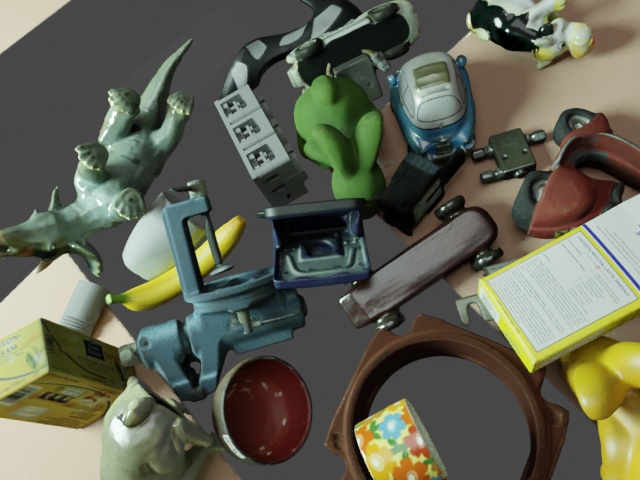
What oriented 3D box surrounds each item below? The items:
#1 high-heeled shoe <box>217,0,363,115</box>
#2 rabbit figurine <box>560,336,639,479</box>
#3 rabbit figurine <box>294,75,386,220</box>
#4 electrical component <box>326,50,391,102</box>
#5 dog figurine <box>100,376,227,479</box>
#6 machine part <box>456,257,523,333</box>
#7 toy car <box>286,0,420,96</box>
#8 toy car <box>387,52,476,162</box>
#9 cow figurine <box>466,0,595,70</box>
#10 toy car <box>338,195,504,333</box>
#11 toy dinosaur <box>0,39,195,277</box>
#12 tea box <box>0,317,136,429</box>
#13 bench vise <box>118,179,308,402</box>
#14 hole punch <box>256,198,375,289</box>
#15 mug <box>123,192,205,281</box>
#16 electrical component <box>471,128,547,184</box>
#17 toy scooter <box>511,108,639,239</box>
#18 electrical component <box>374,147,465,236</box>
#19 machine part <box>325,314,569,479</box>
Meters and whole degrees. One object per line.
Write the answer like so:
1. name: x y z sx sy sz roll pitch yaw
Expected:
1. high-heeled shoe: -0.041 -0.268 0.823 0.145 0.086 0.248 33 96 -4
2. rabbit figurine: 0.274 0.154 0.480 0.122 0.162 0.173 -36 42 12
3. rabbit figurine: 0.043 -0.114 0.676 0.121 0.159 0.170 -18 77 -4
4. electrical component: 0.049 -0.221 0.746 0.102 0.078 0.045 -19 27 2
5. dog figurine: -0.205 0.255 0.553 0.121 0.172 0.190 23 66 36
6. machine part: 0.264 0.043 0.562 0.243 0.079 0.079 -16 62 10
7. toy car: 0.047 -0.275 0.777 0.202 0.073 0.056 -25 30 4
8. toy car: 0.142 -0.183 0.692 0.109 0.102 0.162 -11 61 12
9. cow figurine: 0.277 -0.283 0.718 0.098 0.068 0.167 -37 57 3
10. toy car: 0.115 0.031 0.626 0.202 0.053 0.089 -35 81 0
11. toy dinosaur: -0.283 -0.107 0.770 0.192 0.131 0.405 -31 28 49
12. tea box: -0.300 0.160 0.622 0.098 0.169 0.068 -27 62 1
13. bench vise: -0.138 0.053 0.629 0.224 0.129 0.240 -14 95 2
14. hole punch: -0.001 -0.002 0.599 0.142 0.116 0.092 -9 97 2
15. mug: -0.221 -0.006 0.732 0.107 0.080 0.110 -49 44 -1
16. electrical component: 0.240 -0.105 0.670 0.094 0.021 0.063 -17 62 7
17. toy scooter: 0.309 -0.065 0.603 0.135 0.075 0.184 26 71 24
18. electrical component: 0.124 -0.071 0.659 0.048 0.074 0.119 34 83 27
19. machine part: 0.122 0.190 0.530 0.201 0.087 0.201 22 75 24
